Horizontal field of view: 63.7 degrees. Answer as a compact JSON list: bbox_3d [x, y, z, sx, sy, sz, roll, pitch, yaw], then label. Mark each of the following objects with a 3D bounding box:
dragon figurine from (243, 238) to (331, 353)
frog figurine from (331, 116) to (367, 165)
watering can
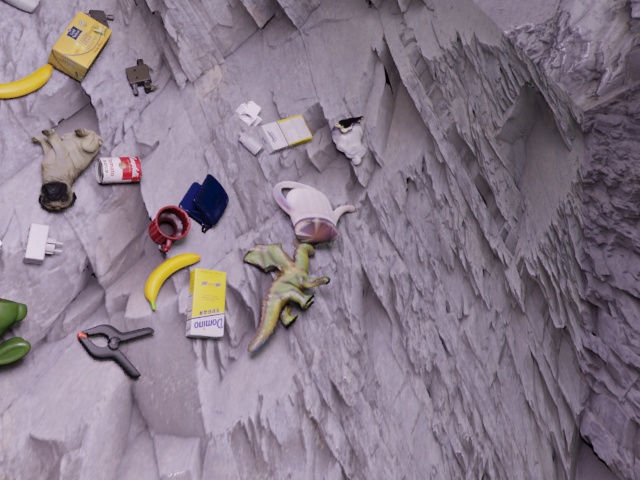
[{"bbox_3d":[-0.128,0.120,1.501,0.244,0.119,0.417,45,48,10],"label":"dragon figurine"},{"bbox_3d":[0.110,-0.357,1.869,0.140,0.123,0.156,-58,144,-44],"label":"frog figurine"},{"bbox_3d":[0.005,-0.083,1.645,0.346,0.102,0.229,16,42,-34],"label":"watering can"}]
